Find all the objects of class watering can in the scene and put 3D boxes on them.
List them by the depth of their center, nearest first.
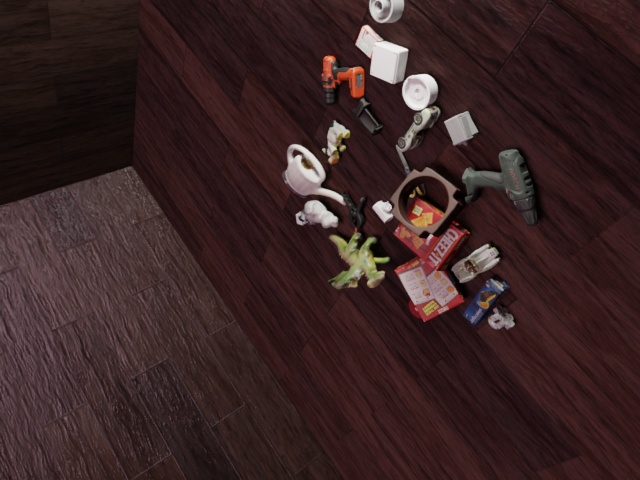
[{"bbox_3d":[-0.037,-0.249,2.209,0.348,0.105,0.220,52,146,3],"label":"watering can"}]

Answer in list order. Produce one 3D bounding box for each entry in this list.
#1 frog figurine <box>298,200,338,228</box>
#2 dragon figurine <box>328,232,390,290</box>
[{"bbox_3d":[0.007,-0.112,2.224,0.159,0.125,0.135,0,146,35],"label":"frog figurine"},{"bbox_3d":[0.120,0.095,2.073,0.412,0.246,0.120,13,140,46],"label":"dragon figurine"}]
